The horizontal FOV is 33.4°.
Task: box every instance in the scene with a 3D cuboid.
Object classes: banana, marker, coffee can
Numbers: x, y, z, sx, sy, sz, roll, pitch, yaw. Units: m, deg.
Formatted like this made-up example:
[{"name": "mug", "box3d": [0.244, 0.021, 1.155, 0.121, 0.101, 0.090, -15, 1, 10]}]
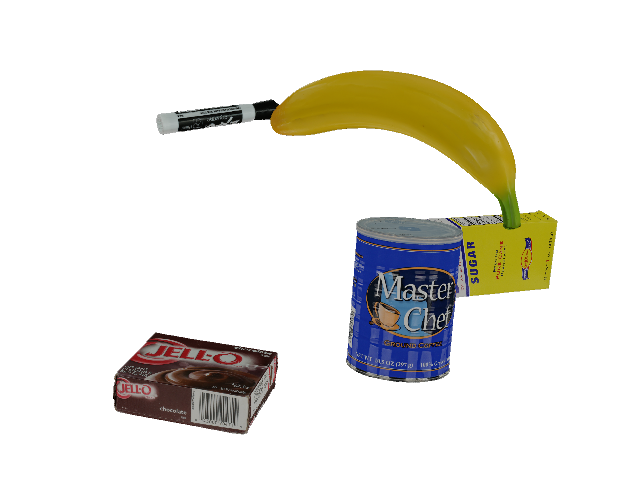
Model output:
[{"name": "banana", "box3d": [0.048, -0.073, 0.675, 0.198, 0.070, 0.037, 26, 11, 34]}, {"name": "marker", "box3d": [-0.094, -0.117, 1.001, 0.120, 0.020, 0.020, -11, 5, -25]}, {"name": "coffee can", "box3d": [0.081, 0.055, 1.036, 0.103, 0.140, 0.103, 4, 11, -1]}]

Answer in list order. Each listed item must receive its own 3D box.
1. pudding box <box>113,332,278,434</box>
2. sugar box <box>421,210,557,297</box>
[{"name": "pudding box", "box3d": [-0.100, 0.114, 0.870, 0.113, 0.039, 0.090, 10, 20, 10]}, {"name": "sugar box", "box3d": [0.196, 0.018, 1.290, 0.176, 0.093, 0.048, -6, 21, -22]}]
